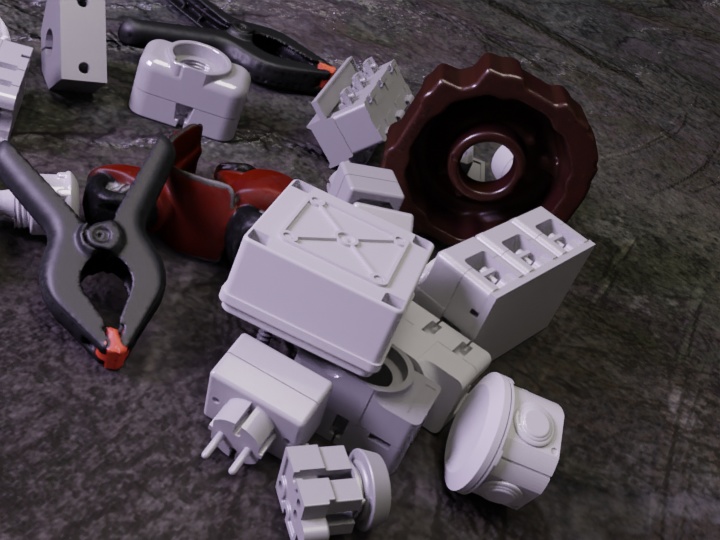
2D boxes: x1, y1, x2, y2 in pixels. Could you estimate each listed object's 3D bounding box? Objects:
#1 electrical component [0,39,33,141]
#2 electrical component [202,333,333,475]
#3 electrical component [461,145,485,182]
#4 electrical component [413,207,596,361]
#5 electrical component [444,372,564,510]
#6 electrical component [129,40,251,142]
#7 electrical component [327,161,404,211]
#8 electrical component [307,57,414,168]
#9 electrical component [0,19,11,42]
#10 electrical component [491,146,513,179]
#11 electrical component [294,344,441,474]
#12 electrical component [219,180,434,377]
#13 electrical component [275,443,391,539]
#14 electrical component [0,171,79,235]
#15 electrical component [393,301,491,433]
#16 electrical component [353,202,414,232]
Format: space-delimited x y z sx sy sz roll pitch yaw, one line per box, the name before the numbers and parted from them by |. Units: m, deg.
electrical component | -0.291 -0.140 0.829 0.056 0.050 0.089 14 34 -16
electrical component | -0.066 0.091 0.650 0.066 0.047 0.076 28 49 10
electrical component | 0.069 -0.089 0.966 0.081 0.063 0.042 20 33 -6
electrical component | 0.101 0.015 0.819 0.062 0.089 0.150 39 37 22
electrical component | 0.091 0.110 0.690 0.051 0.080 0.080 23 33 -10
electrical component | -0.147 -0.160 0.938 0.095 0.059 0.053 17 34 -10
electrical component | -0.005 -0.059 0.878 0.047 0.065 0.076 8 37 -23
electrical component | 0.004 -0.149 0.999 0.078 0.063 0.121 60 28 -20
electrical component | -0.322 -0.185 0.880 0.048 0.048 0.062 30 40 9
electrical component | 0.159 -0.095 1.041 0.055 0.055 0.047 5 34 -26
electrical component | 0.000 0.079 0.698 0.089 0.055 0.050 29 34 8
electrical component | -0.018 0.002 0.688 0.109 0.056 0.108 25 28 3
electrical component | -0.015 0.130 0.629 0.055 0.048 0.066 -1 40 -21
electrical component | -0.227 -0.045 0.745 0.062 0.048 0.048 1 39 -17
electrical component | 0.035 0.064 0.745 0.089 0.050 0.056 34 34 16
electrical component | 0.000 0.000 0.801 0.047 0.083 0.075 11 73 -18
